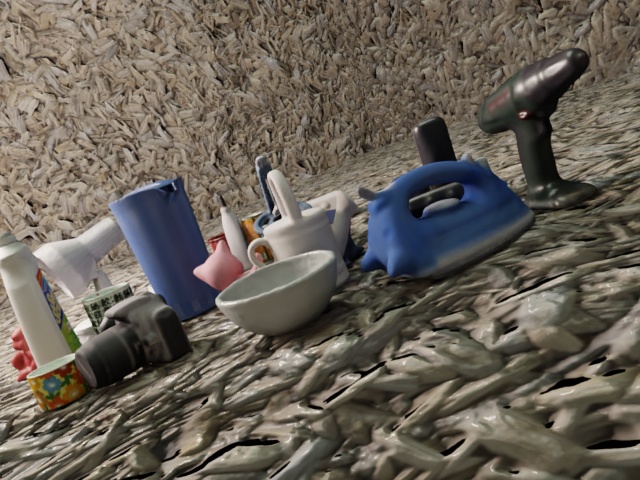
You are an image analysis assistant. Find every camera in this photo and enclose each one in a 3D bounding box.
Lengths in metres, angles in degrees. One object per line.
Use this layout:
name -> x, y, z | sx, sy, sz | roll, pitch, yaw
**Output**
camera -> -0.280, 0.140, 0.811 | 0.142, 0.101, 0.137 | -10, 15, 47

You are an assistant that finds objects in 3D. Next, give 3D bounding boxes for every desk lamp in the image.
desk lamp -> -0.456, 0.074, 1.196 | 0.204, 0.214, 0.117 | -27, 12, -30

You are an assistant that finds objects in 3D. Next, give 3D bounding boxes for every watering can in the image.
watering can -> -0.027, -0.018, 0.870 | 0.173, 0.194, 0.100 | -26, 12, -28

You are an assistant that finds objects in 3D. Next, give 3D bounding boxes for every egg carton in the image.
egg carton -> 0.013, -0.074, 1.441 | 0.150, 0.069, 0.107 | -21, 10, -3

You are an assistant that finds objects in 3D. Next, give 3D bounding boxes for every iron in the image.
iron -> 0.168, -0.044, 0.762 | 0.259, 0.141, 0.118 | -24, 11, -19

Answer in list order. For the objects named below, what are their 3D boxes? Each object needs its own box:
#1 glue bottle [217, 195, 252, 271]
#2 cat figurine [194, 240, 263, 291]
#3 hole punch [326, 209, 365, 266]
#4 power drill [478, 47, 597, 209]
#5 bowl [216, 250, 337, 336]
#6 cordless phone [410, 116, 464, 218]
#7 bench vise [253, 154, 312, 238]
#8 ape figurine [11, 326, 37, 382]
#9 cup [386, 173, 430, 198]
glue bottle -> -0.188, -0.019, 1.260 | 0.037, 0.173, 0.078 | -20, 10, 3
cat figurine -> -0.134, 0.055, 0.917 | 0.127, 0.118, 0.067 | -14, 12, 33
hole punch -> 0.009, 0.004, 0.979 | 0.108, 0.091, 0.101 | -14, 12, 33
power drill -> 0.325, -0.154, 0.836 | 0.076, 0.208, 0.229 | -24, 11, -16
bowl -> -0.046, 0.078, 0.744 | 0.167, 0.075, 0.167 | -20, 10, 4
cordless phone -> 0.153, -0.081, 0.864 | 0.147, 0.185, 0.094 | -21, 10, -2
bench vise -> -0.093, -0.060, 1.150 | 0.122, 0.220, 0.207 | -25, 11, -21
ape figurine -> -0.519, 0.196, 1.024 | 0.076, 0.092, 0.077 | -29, 13, -38
cup -> 0.175, -0.073, 1.038 | 0.118, 0.095, 0.091 | -25, 11, -20
